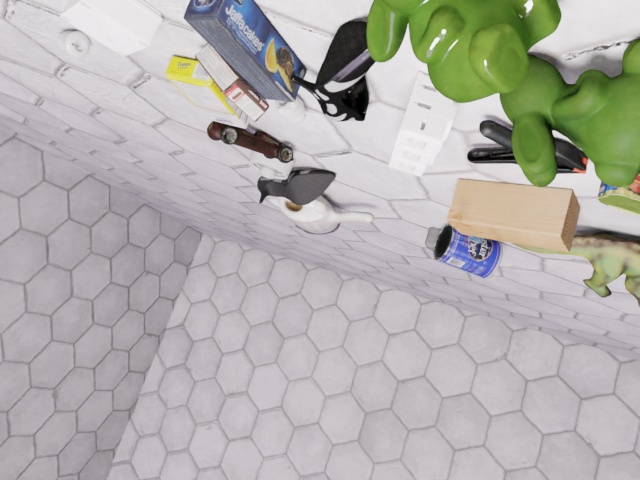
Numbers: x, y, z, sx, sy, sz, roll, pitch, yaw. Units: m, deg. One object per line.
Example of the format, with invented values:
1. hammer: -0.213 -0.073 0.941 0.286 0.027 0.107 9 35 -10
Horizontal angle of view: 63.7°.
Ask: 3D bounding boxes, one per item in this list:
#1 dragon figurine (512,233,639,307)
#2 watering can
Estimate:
1. dragon figurine: 0.571 0.015 0.946 0.410 0.124 0.238 16 156 -1
2. watering can: 0.004 -0.074 1.467 0.349 0.105 0.222 16 171 21
